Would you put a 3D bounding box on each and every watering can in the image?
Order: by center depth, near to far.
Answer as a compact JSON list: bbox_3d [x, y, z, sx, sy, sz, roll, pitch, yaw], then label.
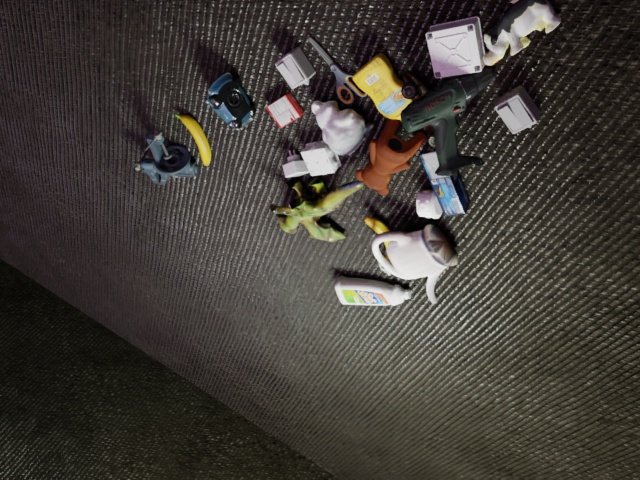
[{"bbox_3d":[0.312,0.070,1.533,0.344,0.106,0.221,39,136,-26],"label":"watering can"}]

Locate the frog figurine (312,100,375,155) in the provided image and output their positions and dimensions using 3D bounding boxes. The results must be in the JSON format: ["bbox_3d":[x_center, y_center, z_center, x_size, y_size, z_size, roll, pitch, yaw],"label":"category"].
[{"bbox_3d":[0.043,-0.305,1.357,0.158,0.124,0.136,34,158,-15],"label":"frog figurine"}]

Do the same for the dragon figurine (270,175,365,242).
[{"bbox_3d":[0.005,-0.081,1.615,0.409,0.125,0.238,-2,144,36],"label":"dragon figurine"}]
